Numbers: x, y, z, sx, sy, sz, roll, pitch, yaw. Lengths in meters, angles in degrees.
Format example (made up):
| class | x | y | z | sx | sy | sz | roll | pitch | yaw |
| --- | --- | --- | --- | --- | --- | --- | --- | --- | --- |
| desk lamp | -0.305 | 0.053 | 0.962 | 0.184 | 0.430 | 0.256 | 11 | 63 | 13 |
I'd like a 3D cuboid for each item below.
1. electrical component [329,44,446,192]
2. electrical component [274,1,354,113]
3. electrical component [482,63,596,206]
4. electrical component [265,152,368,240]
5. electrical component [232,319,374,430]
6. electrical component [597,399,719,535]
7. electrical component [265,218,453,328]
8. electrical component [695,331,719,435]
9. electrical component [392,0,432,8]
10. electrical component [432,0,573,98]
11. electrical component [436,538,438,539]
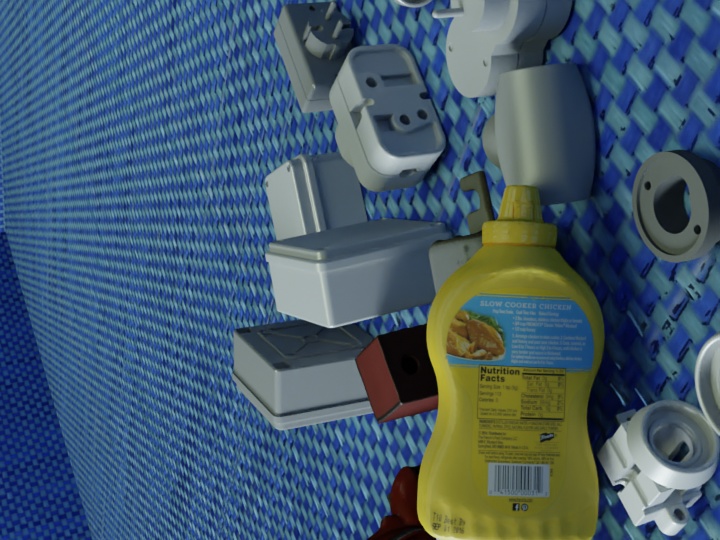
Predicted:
| class | x | y | z | sx | sy | sz | roll | pitch | yaw |
| --- | --- | --- | --- | --- | --- | --- | --- | --- | --- |
| electrical component | 0.017 | -0.108 | 0.784 | 0.095 | 0.054 | 0.059 | 71 | 154 | 20 |
| electrical component | -0.028 | -0.182 | 0.862 | 0.083 | 0.047 | 0.075 | 70 | 154 | 22 |
| electrical component | 0.098 | -0.077 | 0.630 | 0.079 | 0.043 | 0.077 | 6 | 105 | 65 |
| electrical component | -0.035 | -0.039 | 0.922 | 0.078 | 0.057 | 0.113 | -21 | 80 | 66 |
| electrical component | -0.042 | 0.084 | 0.924 | 0.109 | 0.109 | 0.056 | 32 | 125 | 59 |
| electrical component | 0.158 | 0.099 | 0.565 | 0.055 | 0.048 | 0.066 | 102 | 149 | -55 |
| electrical component | 0.000 | 0.000 | 0.798 | 0.109 | 0.109 | 0.056 | 11 | 112 | 64 |
| electrical component | 0.186 | 0.047 | 0.469 | 0.058 | 0.057 | 0.078 | 1 | 100 | 66 |
| electrical component | 0.030 | -0.202 | 0.738 | 0.046 | 0.040 | 0.040 | -139 | 45 | -63 |
| electrical component | 0.076 | -0.155 | 0.610 | 0.052 | 0.074 | 0.138 | 65 | 152 | 30 |
| electrical component | 0.084 | 0.157 | 0.733 | 0.053 | 0.059 | 0.095 | 46 | 140 | 51 |
